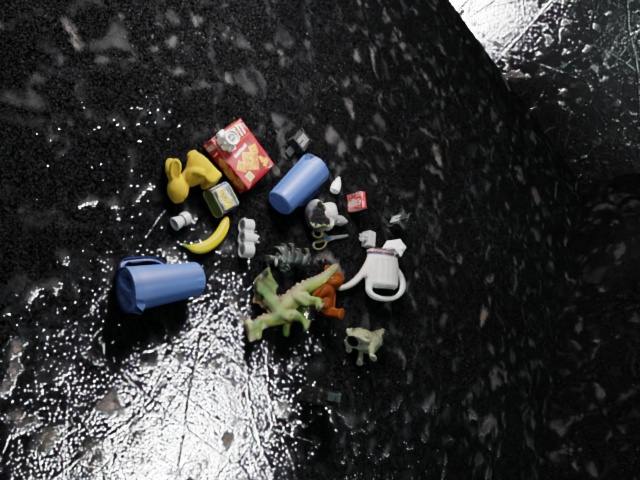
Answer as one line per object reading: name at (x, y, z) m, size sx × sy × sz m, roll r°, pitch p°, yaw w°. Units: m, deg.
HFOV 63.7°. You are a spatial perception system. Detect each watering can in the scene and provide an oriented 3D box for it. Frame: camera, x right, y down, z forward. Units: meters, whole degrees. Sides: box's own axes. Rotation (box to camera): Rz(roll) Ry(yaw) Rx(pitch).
watering can at (0.225, 0.138, 2.160) m, size 0.346 × 0.227 × 0.103 m, roll 12°, pitch -17°, yaw -30°

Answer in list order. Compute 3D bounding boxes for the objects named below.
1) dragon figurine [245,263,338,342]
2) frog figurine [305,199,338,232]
dragon figurine at (-0.120, 0.192, 1.820) m, size 0.240 × 0.416 × 0.121 m, roll 40°, pitch -22°, yaw -20°
frog figurine at (0.006, -0.103, 2.046) m, size 0.122 × 0.137 × 0.161 m, roll -43°, pitch 4°, yaw 14°
